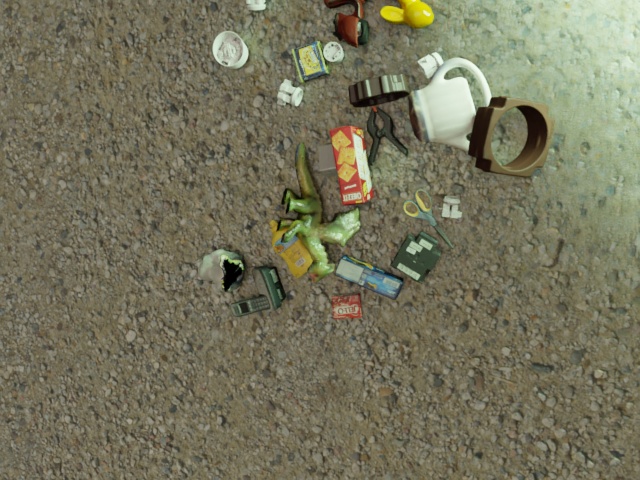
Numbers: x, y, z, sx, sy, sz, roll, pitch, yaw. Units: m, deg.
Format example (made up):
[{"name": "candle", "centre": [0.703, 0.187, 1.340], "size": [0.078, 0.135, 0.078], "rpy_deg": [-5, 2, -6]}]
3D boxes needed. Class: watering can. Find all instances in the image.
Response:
[{"name": "watering can", "centre": [0.372, -0.321, 1.433], "size": [0.224, 0.105, 0.344], "rpy_deg": [-14, 103, 12]}]

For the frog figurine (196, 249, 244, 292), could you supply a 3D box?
[{"name": "frog figurine", "centre": [-0.322, 0.099, 1.663], "size": [0.159, 0.124, 0.136], "rpy_deg": [-2, 110, 50]}]

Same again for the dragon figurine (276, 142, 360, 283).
[{"name": "dragon figurine", "centre": [0.005, -0.078, 1.554], "size": [0.242, 0.121, 0.413], "rpy_deg": [14, 81, -11]}]
